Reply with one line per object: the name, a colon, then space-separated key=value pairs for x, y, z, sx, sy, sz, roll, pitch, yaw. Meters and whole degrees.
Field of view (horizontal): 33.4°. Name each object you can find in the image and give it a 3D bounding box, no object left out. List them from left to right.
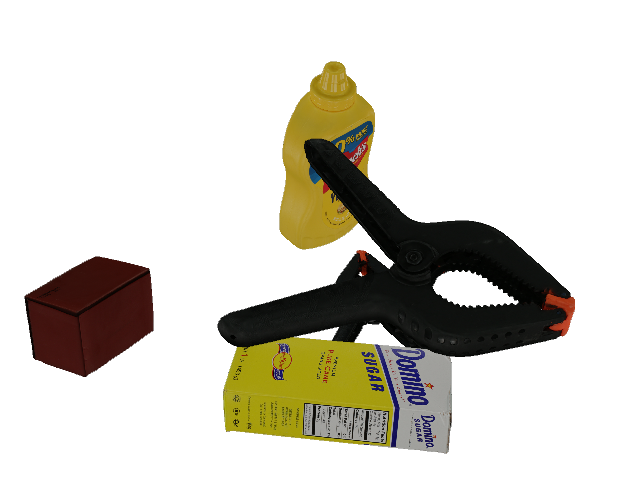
foam brick: x=-0.164 y=0.052 z=0.766 sx=0.053 sy=0.051 sz=0.078 roll=13 pitch=29 yaw=30
mustard bottle: x=0.008 y=-0.083 z=0.984 sx=0.096 sy=0.192 sz=0.058 roll=-31 pitch=55 yaw=-28
sugar box: x=0.016 y=0.119 z=0.853 sx=0.176 sy=0.048 sz=0.093 roll=2 pitch=26 yaw=5
clamp: x=0.067 y=0.080 z=1.195 sx=0.120 sy=0.171 sz=0.039 roll=6 pitch=-43 yaw=-1
clamp: x=0.049 y=0.027 z=0.667 sx=0.210 sy=0.164 sz=0.036 roll=22 pitch=-30 yaw=17
